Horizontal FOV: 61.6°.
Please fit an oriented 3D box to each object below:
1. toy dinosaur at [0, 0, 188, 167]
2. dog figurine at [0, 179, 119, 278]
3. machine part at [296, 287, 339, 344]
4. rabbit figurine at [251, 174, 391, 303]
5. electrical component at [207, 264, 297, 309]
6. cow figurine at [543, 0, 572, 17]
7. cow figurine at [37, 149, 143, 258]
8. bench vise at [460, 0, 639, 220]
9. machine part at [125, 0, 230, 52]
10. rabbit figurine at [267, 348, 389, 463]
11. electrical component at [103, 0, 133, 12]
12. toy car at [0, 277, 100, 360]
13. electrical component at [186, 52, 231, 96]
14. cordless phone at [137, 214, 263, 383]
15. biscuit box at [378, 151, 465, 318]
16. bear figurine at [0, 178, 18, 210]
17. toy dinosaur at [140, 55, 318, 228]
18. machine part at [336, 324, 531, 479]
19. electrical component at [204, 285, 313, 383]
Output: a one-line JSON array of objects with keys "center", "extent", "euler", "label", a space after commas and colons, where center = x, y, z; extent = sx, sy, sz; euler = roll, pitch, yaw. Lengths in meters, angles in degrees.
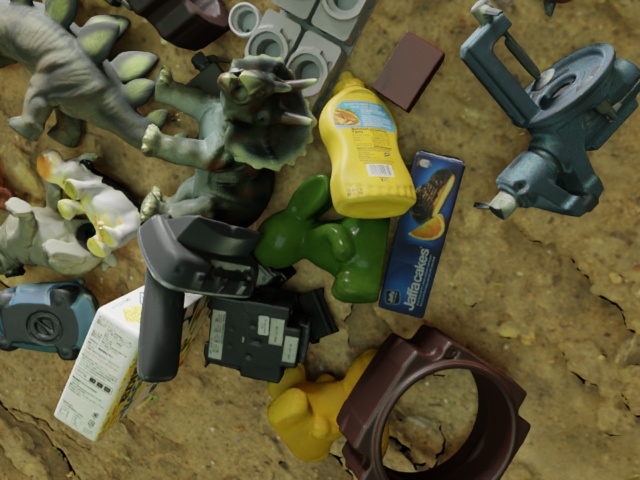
[{"center": [-0.329, -0.220, 0.716], "extent": [0.471, 0.105, 0.198], "euler": [41, 103, -9], "label": "toy dinosaur"}, {"center": [-0.406, 0.019, 0.796], "extent": [0.172, 0.121, 0.190], "euler": [49, 125, -4], "label": "dog figurine"}, {"center": [-0.047, 0.119, 0.753], "extent": [0.139, 0.039, 0.084], "euler": [-19, 102, 14], "label": "machine part"}, {"center": [-0.001, -0.002, 0.670], "extent": [0.170, 0.121, 0.159], "euler": [8, 94, 6], "label": "rabbit figurine"}, {"center": [-0.100, 0.060, 0.747], "extent": [0.075, 0.048, 0.119], "euler": [45, 108, 1], "label": "electrical component"}, {"center": [0.223, -0.327, 0.574], "extent": [0.195, 0.085, 0.127], "euler": [22, 99, 5], "label": "cow figurine"}, {"center": [-0.309, -0.064, 0.746], "extent": [0.068, 0.098, 0.167], "euler": [-37, 90, 40], "label": "cow figurine"}, {"center": [0.228, -0.145, 0.581], "extent": [0.223, 0.129, 0.240], "euler": [-44, 107, 10], "label": "bench vise"}, {"center": [-0.183, -0.305, 0.631], "extent": [0.056, 0.179, 0.179], "euler": [-32, 93, 20], "label": "machine part"}, {"center": [0.032, 0.221, 0.719], "extent": [0.173, 0.122, 0.162], "euler": [-34, 95, -1], "label": "rabbit figurine"}, {"center": [-0.276, -0.350, 0.717], "extent": [0.094, 0.021, 0.063], "euler": [37, 106, 4], "label": "electrical component"}, {"center": [-0.394, 0.109, 0.795], "extent": [0.162, 0.103, 0.109], "euler": [1, 104, 3], "label": "toy car"}, {"center": [-0.134, -0.191, 0.696], "extent": [0.078, 0.045, 0.102], "euler": [-42, 101, 10], "label": "electrical component"}, {"center": [-0.140, 0.069, 0.616], "extent": [0.089, 0.146, 0.184], "euler": [-2, 79, 36], "label": "cordless phone"}, {"center": [0.126, -0.007, 0.674], "extent": [0.063, 0.059, 0.202], "euler": [15, 104, 10], "label": "biscuit box"}, {"center": [-0.561, -0.039, 0.795], "extent": [0.196, 0.132, 0.120], "euler": [-30, 96, 23], "label": "bear figurine"}, {"center": [-0.119, -0.077, 0.672], "extent": [0.192, 0.131, 0.404], "euler": [10, 141, -9], "label": "toy dinosaur"}, {"center": [0.140, 0.225, 0.658], "extent": [0.201, 0.087, 0.201], "euler": [35, 87, -14], "label": "machine part"}, {"center": [-0.080, 0.121, 0.704], "extent": [0.134, 0.058, 0.114], "euler": [12, 110, 3], "label": "electrical component"}]
